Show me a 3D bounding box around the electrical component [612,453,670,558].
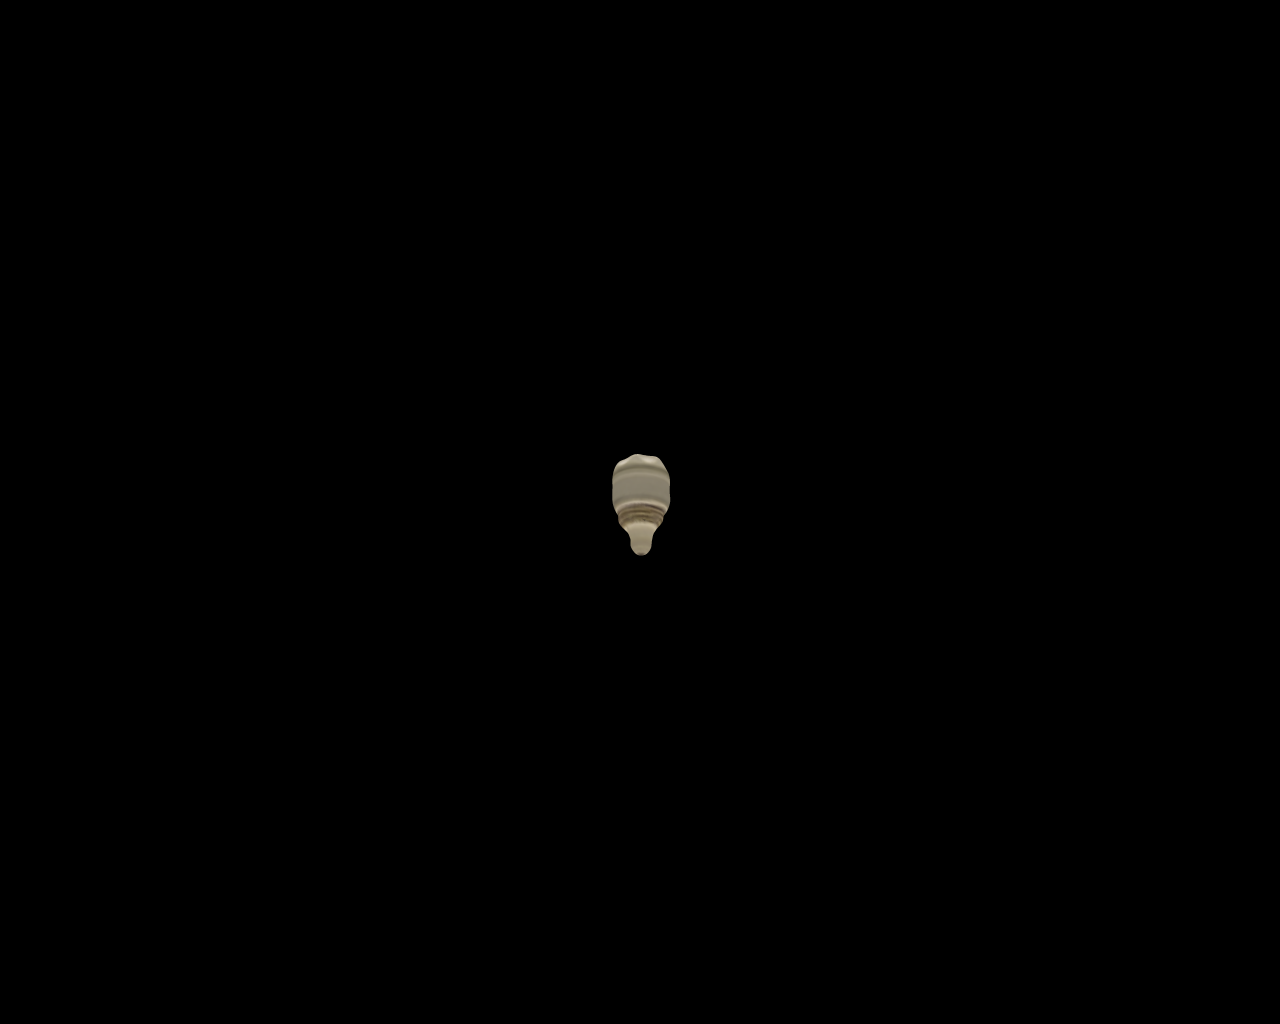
[{"bbox_3d":[0.001,-0.003,0.650,0.035,0.061,0.035,0,-22,0],"label":"electrical component"}]
